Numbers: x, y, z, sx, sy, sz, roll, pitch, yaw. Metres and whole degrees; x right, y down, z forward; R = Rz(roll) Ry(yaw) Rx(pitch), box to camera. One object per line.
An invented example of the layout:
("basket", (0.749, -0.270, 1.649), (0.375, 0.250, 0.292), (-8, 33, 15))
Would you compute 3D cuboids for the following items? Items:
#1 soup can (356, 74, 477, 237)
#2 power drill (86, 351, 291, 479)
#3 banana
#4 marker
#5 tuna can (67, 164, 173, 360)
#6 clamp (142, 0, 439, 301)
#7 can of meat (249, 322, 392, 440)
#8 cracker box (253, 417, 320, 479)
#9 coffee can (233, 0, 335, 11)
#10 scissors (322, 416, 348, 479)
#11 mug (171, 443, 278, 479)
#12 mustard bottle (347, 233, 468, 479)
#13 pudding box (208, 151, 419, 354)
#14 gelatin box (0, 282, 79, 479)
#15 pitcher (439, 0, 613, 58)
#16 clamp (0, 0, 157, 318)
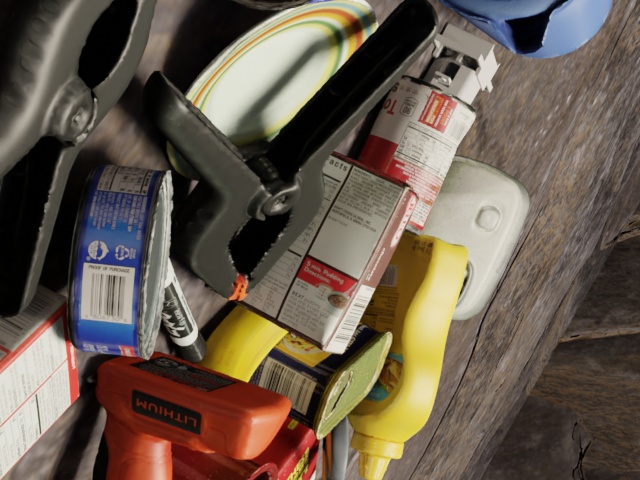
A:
("soup can", (0.066, -0.063, 0.792), (0.102, 0.068, 0.068), (-64, 161, 1))
("power drill", (-0.074, 0.166, 0.576), (0.057, 0.185, 0.188), (-2, 108, -69))
("banana", (-0.037, 0.066, 0.694), (0.197, 0.070, 0.037), (-56, 146, -47))
("marker", (-0.084, 0.041, 0.611), (0.020, 0.020, 0.121), (-55, 160, -22))
("tuna can", (-0.088, 0.009, 0.478), (0.086, 0.033, 0.086), (-175, -89, -87))
("clamp", (-0.022, -0.039, 0.568), (0.164, 0.036, 0.210), (-25, 154, -24))
("can of meat", (-0.009, 0.084, 0.763), (0.101, 0.084, 0.057), (-33, 145, -56))
("cracker box", (-0.073, 0.238, 0.819), (0.164, 0.072, 0.214), (-49, 156, -40))
("coffee can", (0.011, -0.157, 0.465), (0.140, 0.103, 0.103), (-29, 142, -59))
("scissors", (0.010, 0.125, 0.823), (0.096, 0.016, 0.201), (98, -6, -50))
("mug", (-0.090, 0.173, 0.669), (0.117, 0.082, 0.093), (-62, 161, -6))
("mustard bottle", (0.059, 0.092, 0.834), (0.058, 0.096, 0.191), (16, 84, -27))
("pudding box", (-0.004, 0.001, 0.657), (0.113, 0.090, 0.039), (-63, 160, 0))
("gelatin box", (-0.146, 0.070, 0.467), (0.089, 0.030, 0.073), (-49, 158, -39))
("pitcher", (0.146, -0.208, 0.744), (0.149, 0.145, 0.242), (-54, 167, 11))
("clamp", (-0.106, -0.045, 0.409), (0.171, 0.039, 0.120), (-58, 173, -13))
